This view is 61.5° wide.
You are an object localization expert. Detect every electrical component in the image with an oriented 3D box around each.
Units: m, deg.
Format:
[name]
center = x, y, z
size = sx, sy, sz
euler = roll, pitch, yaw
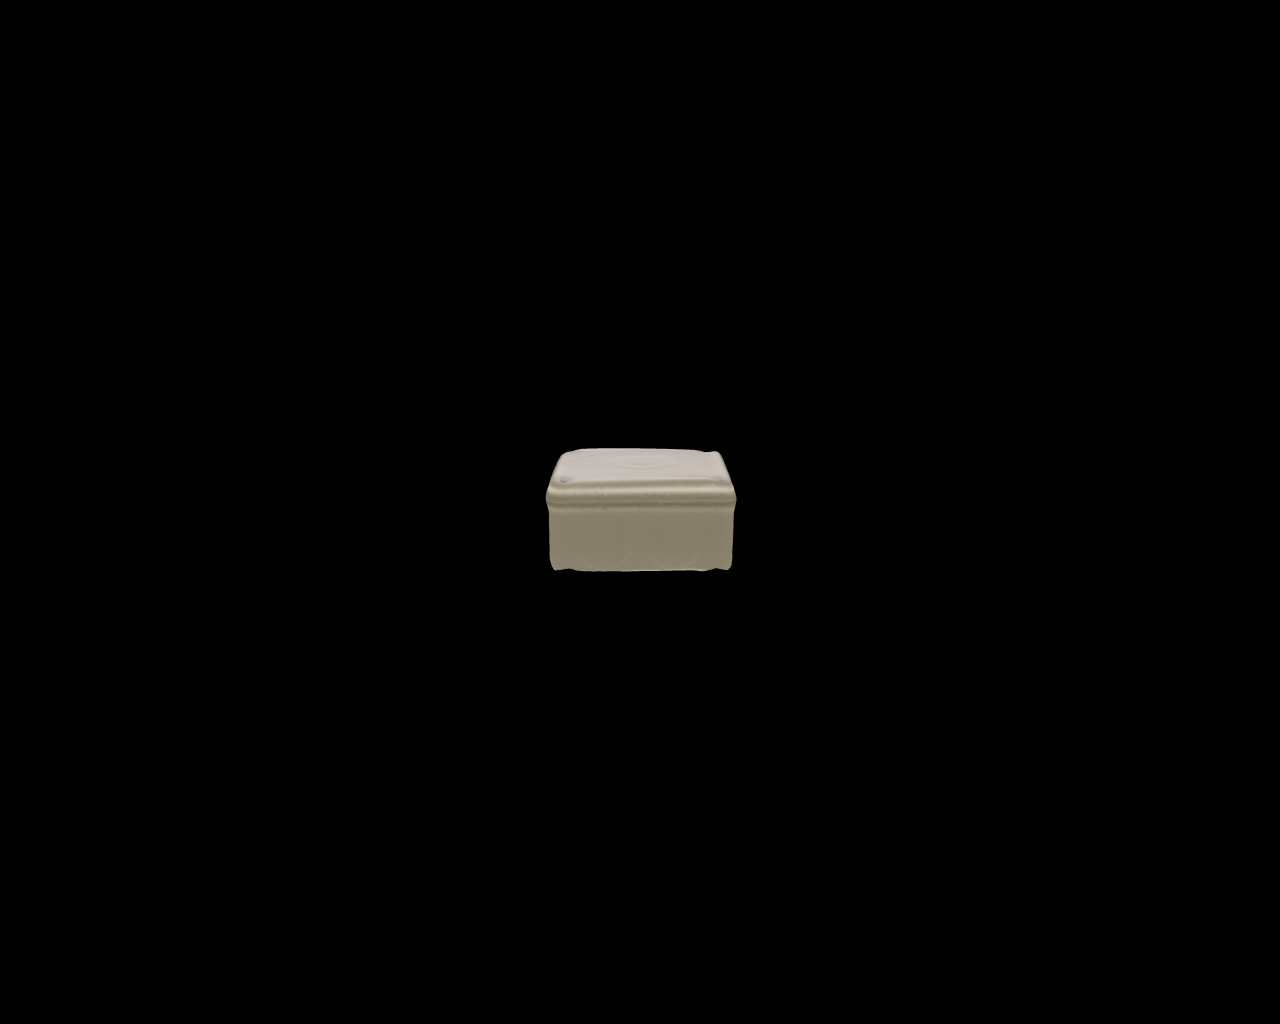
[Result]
[electrical component]
center = 0.001, -0.003, 0.650
size = 0.109, 0.056, 0.109
euler = 0, 13, 0
